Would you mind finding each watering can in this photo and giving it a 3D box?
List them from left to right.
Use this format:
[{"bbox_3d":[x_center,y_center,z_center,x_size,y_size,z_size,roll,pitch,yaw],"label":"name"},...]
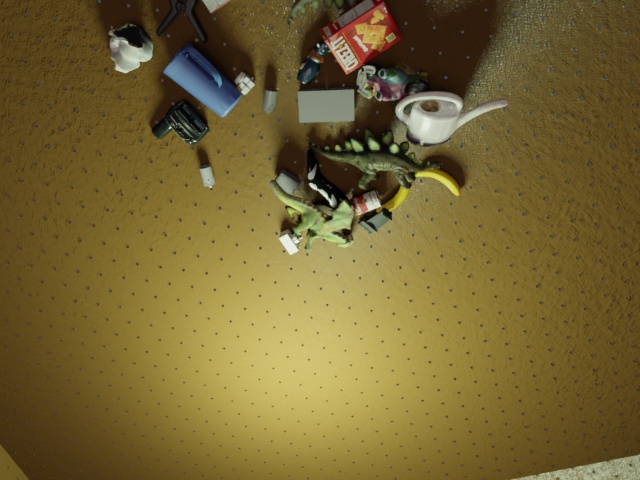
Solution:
[{"bbox_3d":[0.417,-0.399,1.691,0.348,0.106,0.219,4,-28,0],"label":"watering can"}]

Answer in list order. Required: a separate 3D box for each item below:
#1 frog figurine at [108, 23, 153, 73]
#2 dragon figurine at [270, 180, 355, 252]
[{"bbox_3d":[-0.618,-0.620,1.687,0.137,0.125,0.156,10,-27,-12],"label":"frog figurine"},{"bbox_3d":[0.006,-0.094,1.867,0.242,0.125,0.402,-18,-48,12],"label":"dragon figurine"}]
